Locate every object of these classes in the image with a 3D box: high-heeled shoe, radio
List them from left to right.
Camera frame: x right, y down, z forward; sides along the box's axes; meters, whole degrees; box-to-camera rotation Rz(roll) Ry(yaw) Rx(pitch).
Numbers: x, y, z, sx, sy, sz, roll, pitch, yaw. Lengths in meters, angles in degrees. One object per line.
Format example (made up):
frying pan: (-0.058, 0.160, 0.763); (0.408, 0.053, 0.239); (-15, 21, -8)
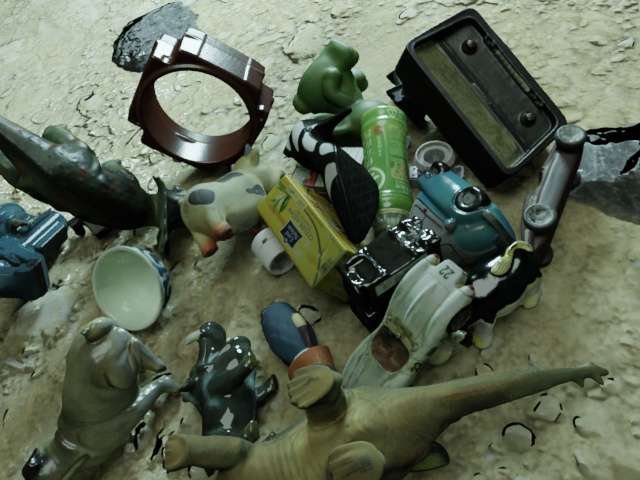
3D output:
high-heeled shoe: (-0.001, -0.081, 0.750); (0.145, 0.086, 0.249); (-31, 47, 37)
radio: (0.225, -0.200, 0.753); (0.131, 0.073, 0.229); (-36, 86, -13)

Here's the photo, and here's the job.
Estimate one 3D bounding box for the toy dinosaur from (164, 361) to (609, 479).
toy dinosaur: (0.031, 0.187, 0.496); (0.472, 0.198, 0.105); (-22, 58, 14)

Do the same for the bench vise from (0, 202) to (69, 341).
bench vise: (-0.535, 0.020, 0.861); (0.241, 0.128, 0.224); (12, 48, 6)

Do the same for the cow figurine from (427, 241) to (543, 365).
cow figurine: (0.178, 0.074, 0.610); (0.167, 0.098, 0.068); (-37, 57, -10)

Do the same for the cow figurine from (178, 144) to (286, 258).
cow figurine: (-0.124, -0.067, 0.801); (0.195, 0.085, 0.127); (-29, 79, -45)

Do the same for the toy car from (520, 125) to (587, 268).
toy car: (0.290, -0.056, 0.679); (0.053, 0.089, 0.202); (19, 62, 27)

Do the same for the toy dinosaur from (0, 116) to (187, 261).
toy dinosaur: (-0.329, -0.079, 0.761); (0.192, 0.404, 0.131); (24, 90, 43)

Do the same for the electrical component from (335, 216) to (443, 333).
electrical component: (0.088, 0.051, 0.632); (0.115, 0.134, 0.058); (-30, 50, -9)

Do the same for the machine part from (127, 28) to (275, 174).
machine part: (-0.192, -0.216, 0.869); (0.201, 0.201, 0.087); (-50, 26, 38)

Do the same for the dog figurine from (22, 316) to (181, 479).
dog figurine: (-0.278, 0.199, 0.621); (0.121, 0.172, 0.190); (12, 50, 39)

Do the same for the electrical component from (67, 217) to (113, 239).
electrical component: (-0.379, -0.044, 0.925); (0.078, 0.045, 0.102); (40, 73, 7)

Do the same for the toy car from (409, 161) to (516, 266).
toy car: (0.167, -0.023, 0.689); (0.103, 0.109, 0.162); (-43, 41, 5)

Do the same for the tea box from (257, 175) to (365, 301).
tea box: (-0.001, -0.002, 0.718); (0.068, 0.098, 0.170); (-49, 48, 12)

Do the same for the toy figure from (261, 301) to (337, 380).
toy figure: (-0.020, 0.138, 0.647); (0.058, 0.064, 0.155); (-23, 47, -20)

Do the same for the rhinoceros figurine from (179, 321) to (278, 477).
rhinoceros figurine: (-0.112, 0.183, 0.643); (0.112, 0.073, 0.190); (-26, 51, 12)

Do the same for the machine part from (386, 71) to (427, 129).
machine part: (0.143, -0.241, 0.890); (0.039, 0.084, 0.139); (-42, 29, 30)

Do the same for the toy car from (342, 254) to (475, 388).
toy car: (0.091, 0.107, 0.581); (0.074, 0.056, 0.201); (48, 117, 40)

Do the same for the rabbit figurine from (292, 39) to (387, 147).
rabbit figurine: (0.043, -0.218, 0.876); (0.159, 0.121, 0.170); (-42, 67, -11)
